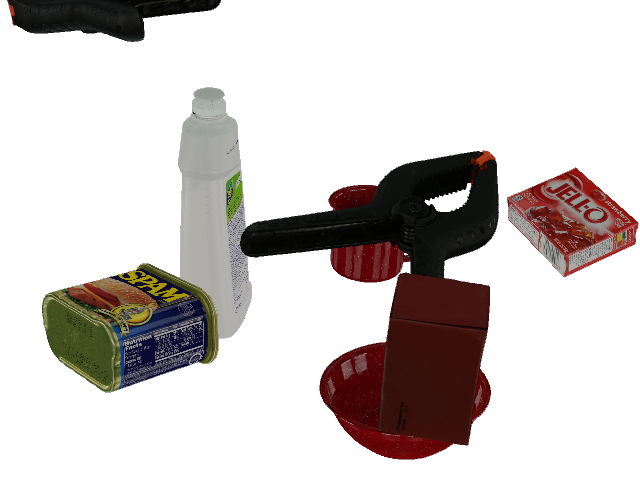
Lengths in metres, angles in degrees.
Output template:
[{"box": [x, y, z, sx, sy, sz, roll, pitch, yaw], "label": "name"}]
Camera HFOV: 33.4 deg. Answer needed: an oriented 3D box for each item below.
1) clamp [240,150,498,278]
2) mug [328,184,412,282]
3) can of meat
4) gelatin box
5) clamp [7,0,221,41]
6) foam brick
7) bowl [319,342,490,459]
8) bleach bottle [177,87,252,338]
[{"box": [0.071, -0.003, 0.765, 0.209, 0.036, 0.165, -30, 52, -33], "label": "clamp"}, {"box": [0.065, -0.005, 1.179, 0.117, 0.081, 0.093, 4, 26, 2], "label": "mug"}, {"box": [-0.136, 0.061, 0.754, 0.083, 0.057, 0.102, -16, 25, -39], "label": "can of meat"}, {"box": [0.213, -0.018, 0.911, 0.073, 0.030, 0.089, -23, 45, -13], "label": "gelatin box"}, {"box": [-0.164, -0.182, 0.825, 0.172, 0.039, 0.120, 13, 24, 33], "label": "clamp"}, {"box": [0.063, 0.065, 0.591, 0.053, 0.078, 0.051, 9, 29, 7], "label": "foam brick"}, {"box": [0.080, 0.160, 1.019, 0.162, 0.055, 0.162, -1, 26, 0], "label": "bowl"}, {"box": [-0.104, -0.031, 1.038, 0.068, 0.251, 0.102, 6, 32, 6], "label": "bleach bottle"}]
